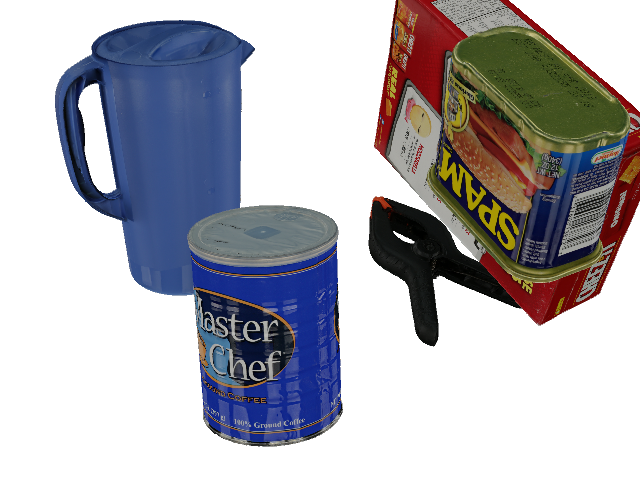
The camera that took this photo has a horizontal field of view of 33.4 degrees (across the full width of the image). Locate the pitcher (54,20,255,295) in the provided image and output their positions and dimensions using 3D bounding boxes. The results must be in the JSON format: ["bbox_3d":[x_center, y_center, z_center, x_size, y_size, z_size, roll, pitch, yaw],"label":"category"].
[{"bbox_3d":[-0.144,-0.072,0.990,0.149,0.243,0.145,6,28,12],"label":"pitcher"}]

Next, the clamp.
[{"bbox_3d":[0.107,0.019,0.959,0.120,0.039,0.171,-7,47,-27],"label":"clamp"}]

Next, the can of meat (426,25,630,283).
[{"bbox_3d":[0.100,-0.044,0.525,0.057,0.084,0.102,-18,47,-21],"label":"can of meat"}]

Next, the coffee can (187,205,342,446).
[{"bbox_3d":[-0.037,0.057,0.749,0.103,0.140,0.103,-2,21,0],"label":"coffee can"}]

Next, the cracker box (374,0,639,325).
[{"bbox_3d":[0.132,-0.072,0.771,0.072,0.164,0.214,-24,55,-24],"label":"cracker box"}]
